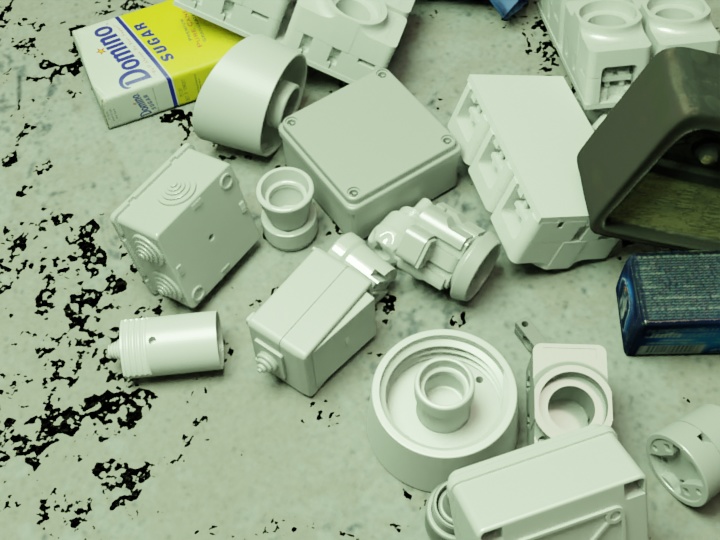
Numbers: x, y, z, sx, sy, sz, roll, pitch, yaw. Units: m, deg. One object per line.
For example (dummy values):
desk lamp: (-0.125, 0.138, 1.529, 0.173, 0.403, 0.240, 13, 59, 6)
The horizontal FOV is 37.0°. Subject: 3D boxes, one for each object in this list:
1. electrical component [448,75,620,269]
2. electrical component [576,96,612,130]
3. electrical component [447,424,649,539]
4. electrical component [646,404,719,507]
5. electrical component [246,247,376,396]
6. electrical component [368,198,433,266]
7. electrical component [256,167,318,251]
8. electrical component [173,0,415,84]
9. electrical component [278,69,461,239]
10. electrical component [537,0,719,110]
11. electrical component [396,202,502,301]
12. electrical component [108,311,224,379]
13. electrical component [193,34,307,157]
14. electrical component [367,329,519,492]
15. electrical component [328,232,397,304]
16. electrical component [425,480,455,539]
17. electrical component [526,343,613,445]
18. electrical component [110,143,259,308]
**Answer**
electrical component: (0.139, -0.079, 0.844, 0.089, 0.061, 0.150, -3, 53, -24)
electrical component: (0.216, -0.127, 0.894, 0.077, 0.043, 0.079, -34, 60, -19)
electrical component: (0.116, 0.162, 0.656, 0.109, 0.108, 0.056, -17, 33, -9)
electrical component: (0.228, 0.122, 0.717, 0.047, 0.055, 0.055, -28, 59, -20)
electrical component: (-0.035, 0.044, 0.777, 0.061, 0.061, 0.096, 31, 62, 21)
electrical component: (0.036, -0.033, 0.843, 0.035, 0.035, 0.061, 31, 60, 21)
electrical component: (-0.056, -0.047, 0.844, 0.045, 0.055, 0.045, -1, 56, 2)
electrical component: (-0.050, -0.241, 0.927, 0.186, 0.060, 0.105, 23, 46, -5)
electrical component: (0.008, -0.095, 0.873, 0.109, 0.056, 0.108, -30, 60, -17)
electrical component: (0.223, -0.215, 0.913, 0.105, 0.060, 0.186, -6, 40, -1)
electrical component: (0.069, -0.013, 0.809, 0.057, 0.058, 0.078, 32, 21, 17)
electrical component: (-0.143, 0.055, 0.785, 0.081, 0.043, 0.043, -6, 56, -2)
electrical component: (-0.086, -0.143, 0.887, 0.064, 0.099, 0.099, 22, 59, 9)
electrical component: (0.058, 0.091, 0.741, 0.108, 0.060, 0.108, -1, 56, 2)
electrical component: (0.000, 0.000, 0.820, 0.046, 0.040, 0.040, 37, 64, 19)
electrical component: (0.064, 0.155, 0.696, 0.043, 0.062, 0.043, -1, 56, 2)
electrical component: (0.140, 0.098, 0.725, 0.050, 0.055, 0.089, 1, 67, 3)
electrical component: (-0.128, -0.032, 0.812, 0.048, 0.099, 0.099, 23, 59, 31)
